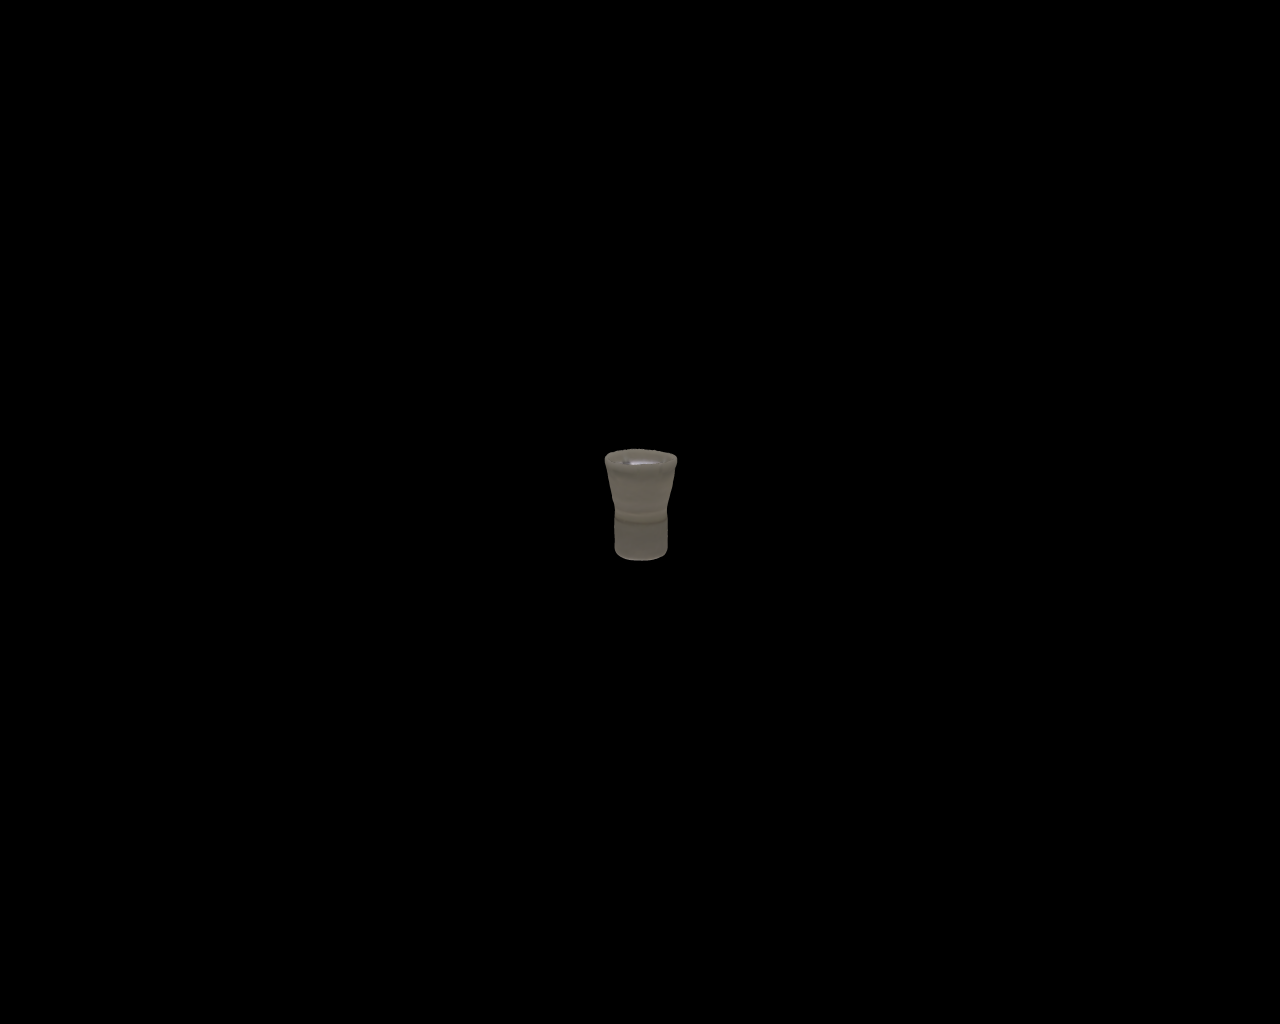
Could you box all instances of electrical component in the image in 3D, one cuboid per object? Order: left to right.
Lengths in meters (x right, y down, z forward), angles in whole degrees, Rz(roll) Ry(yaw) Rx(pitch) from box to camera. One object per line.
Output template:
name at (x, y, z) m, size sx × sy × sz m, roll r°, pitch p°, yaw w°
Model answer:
electrical component at (0.001, -0.003, 0.650) m, size 0.044 × 0.065 × 0.044 m, roll 0°, pitch 17°, yaw 0°
